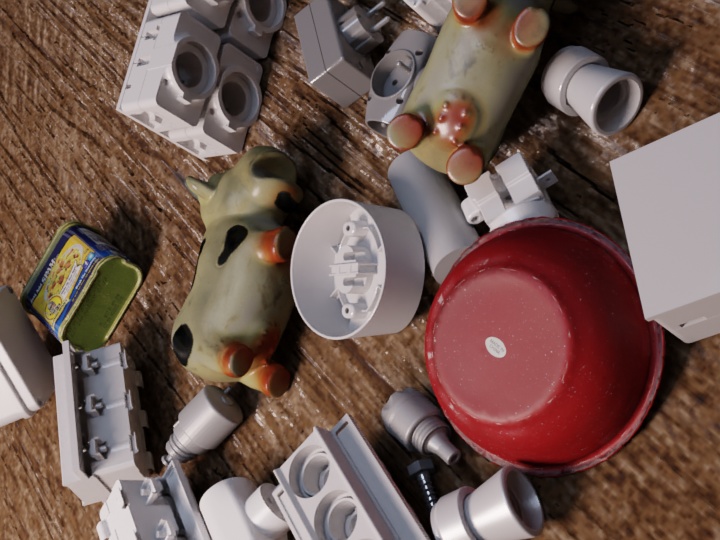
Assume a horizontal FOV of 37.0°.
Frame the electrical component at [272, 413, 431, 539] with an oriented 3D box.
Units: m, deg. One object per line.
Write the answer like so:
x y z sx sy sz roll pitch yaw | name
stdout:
0.002 0.165 0.696 0.078 0.063 0.121 -48 46 12 | electrical component

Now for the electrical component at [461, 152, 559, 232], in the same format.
0.105 -0.039 0.719 0.066 0.048 0.055 -31 48 15 | electrical component

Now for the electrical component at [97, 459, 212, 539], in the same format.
-0.146 0.212 0.795 0.078 0.063 0.121 -59 42 26 | electrical component

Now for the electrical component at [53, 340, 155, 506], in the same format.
-0.214 0.125 0.899 0.063 0.078 0.121 -16 55 0 | electrical component

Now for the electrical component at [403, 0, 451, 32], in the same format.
0.062 -0.226 0.837 0.061 0.061 0.096 -48 47 12 | electrical component

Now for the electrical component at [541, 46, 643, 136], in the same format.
0.154 -0.120 0.717 0.045 0.045 0.055 -53 45 8 | electrical component

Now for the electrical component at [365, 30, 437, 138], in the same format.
0.050 -0.137 0.815 0.079 0.044 0.077 15 80 44 | electrical component

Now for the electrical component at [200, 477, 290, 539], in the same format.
-0.070 0.179 0.765 0.079 0.044 0.077 -46 47 14 | electrical component

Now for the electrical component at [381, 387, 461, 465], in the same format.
0.043 0.106 0.710 0.061 0.035 0.035 40 97 42 | electrical component

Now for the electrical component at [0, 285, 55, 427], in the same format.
-0.330 0.079 0.979 0.057 0.113 0.078 -22 16 9 | electrical component

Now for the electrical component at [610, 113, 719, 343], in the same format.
0.244 -0.041 0.589 0.186 0.060 0.105 -24 55 31 | electrical component

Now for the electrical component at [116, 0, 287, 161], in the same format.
-0.136 -0.207 0.968 0.060 0.105 0.186 -2 69 41 | electrical component

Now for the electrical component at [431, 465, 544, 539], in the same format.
0.077 0.149 0.652 0.055 0.045 0.045 -32 52 26 | electrical component

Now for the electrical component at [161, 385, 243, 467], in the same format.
-0.127 0.125 0.844 0.078 0.040 0.040 -46 47 14 | electrical component

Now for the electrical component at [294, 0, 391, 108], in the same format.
-0.006 -0.193 0.889 0.076 0.047 0.083 -33 51 26 | electrical component

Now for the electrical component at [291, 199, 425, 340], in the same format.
0.000 0.000 0.763 0.099 0.064 0.099 -8 81 62 | electrical component
